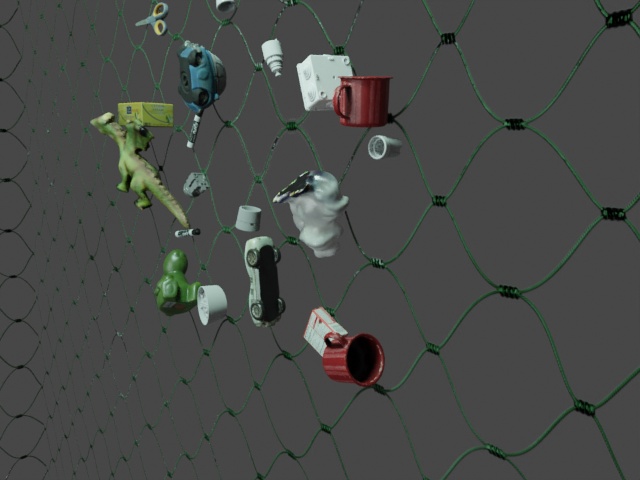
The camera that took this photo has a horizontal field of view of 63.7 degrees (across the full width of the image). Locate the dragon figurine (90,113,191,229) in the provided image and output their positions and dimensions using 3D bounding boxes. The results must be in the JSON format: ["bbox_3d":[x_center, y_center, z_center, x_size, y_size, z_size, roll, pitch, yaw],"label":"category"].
[{"bbox_3d":[-0.495,-0.220,1.435,0.414,0.237,0.124,35,53,21],"label":"dragon figurine"}]

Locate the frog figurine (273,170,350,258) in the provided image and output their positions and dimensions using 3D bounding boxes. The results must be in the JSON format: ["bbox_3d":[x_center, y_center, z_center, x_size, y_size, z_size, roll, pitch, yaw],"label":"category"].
[{"bbox_3d":[0.003,-0.050,0.989,0.136,0.158,0.125,-24,24,38],"label":"frog figurine"}]
